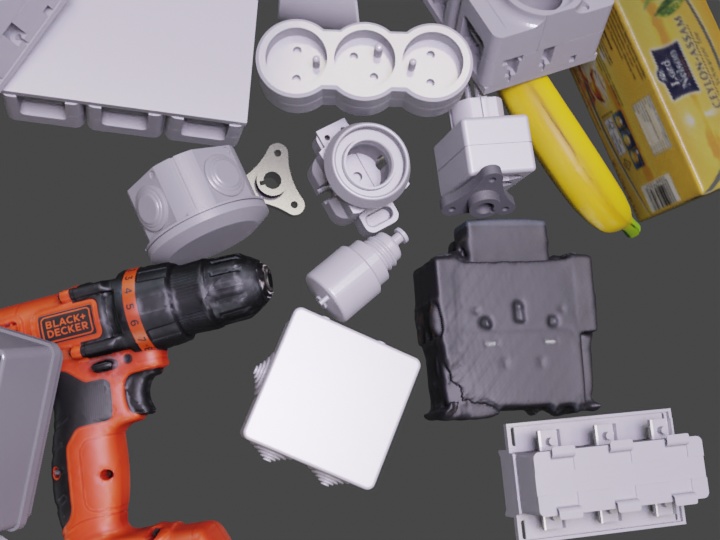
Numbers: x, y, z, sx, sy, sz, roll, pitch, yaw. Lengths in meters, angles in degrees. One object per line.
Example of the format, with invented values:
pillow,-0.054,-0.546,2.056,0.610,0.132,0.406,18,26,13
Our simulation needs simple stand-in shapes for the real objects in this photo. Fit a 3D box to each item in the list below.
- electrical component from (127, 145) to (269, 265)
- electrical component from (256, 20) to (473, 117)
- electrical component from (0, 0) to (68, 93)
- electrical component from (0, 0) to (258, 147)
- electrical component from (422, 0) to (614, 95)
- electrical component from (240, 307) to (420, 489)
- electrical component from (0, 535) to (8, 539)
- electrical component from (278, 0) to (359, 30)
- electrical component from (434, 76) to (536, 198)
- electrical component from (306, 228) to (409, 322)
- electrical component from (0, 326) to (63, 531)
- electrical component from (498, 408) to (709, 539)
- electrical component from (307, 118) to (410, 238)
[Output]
electrical component,-0.102,-0.039,0.676,0.080,0.080,0.051,-23,80,-16
electrical component,0.002,-0.128,0.717,0.138,0.073,0.052,1,83,-2
electrical component,-0.270,-0.126,0.622,0.105,0.060,0.186,35,88,18
electrical component,-0.147,-0.136,0.691,0.150,0.062,0.089,6,79,-12
electrical component,0.093,-0.204,0.731,0.089,0.061,0.150,-19,62,-16
electrical component,-0.021,0.083,0.688,0.100,0.048,0.099,24,76,-8
electrical component,-0.219,0.183,0.599,0.089,0.050,0.055,28,103,18
electrical component,-0.026,-0.208,0.716,0.064,0.099,0.099,4,79,-6
electrical component,0.081,-0.095,0.735,0.047,0.066,0.076,-5,81,-14
electrical component,0.000,0.000,0.712,0.078,0.040,0.040,-40,91,-17
electrical component,-0.233,0.082,0.602,0.109,0.056,0.108,14,93,20
electrical component,0.162,0.136,0.714,0.121,0.063,0.078,-3,81,-14
electrical component,0.001,-0.065,0.715,0.058,0.057,0.078,-28,87,-16
